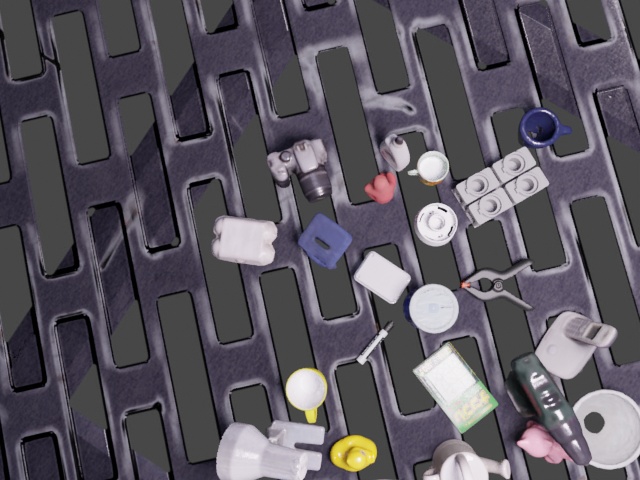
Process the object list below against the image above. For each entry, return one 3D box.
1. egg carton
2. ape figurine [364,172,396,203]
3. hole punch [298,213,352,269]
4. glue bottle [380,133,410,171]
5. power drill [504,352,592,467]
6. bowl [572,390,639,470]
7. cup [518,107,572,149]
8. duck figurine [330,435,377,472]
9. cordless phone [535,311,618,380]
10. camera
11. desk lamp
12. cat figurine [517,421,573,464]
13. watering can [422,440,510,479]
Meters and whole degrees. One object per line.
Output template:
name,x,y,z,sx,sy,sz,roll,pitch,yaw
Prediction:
egg carton,-0.176,0.002,1.327,0.150,0.069,0.107,6,84,3
ape figurine,0.140,-0.126,1.318,0.078,0.092,0.076,-9,84,1
hole punch,0.012,0.005,1.309,0.108,0.091,0.101,37,87,5
glue bottle,0.171,-0.206,1.284,0.037,0.173,0.078,-42,84,-2
power drill,0.465,0.341,1.199,0.075,0.208,0.229,-28,84,-1
bowl,0.614,0.408,1.254,0.167,0.075,0.167,0,84,2
cup,0.506,-0.247,1.316,0.117,0.095,0.092,5,84,3
duck figurine,0.074,0.477,1.260,0.104,0.086,0.077,-5,84,2
cordless phone,0.548,0.229,1.220,0.094,0.185,0.148,32,86,5
camera,-0.038,-0.154,1.323,0.143,0.101,0.137,-21,84,0
desk lamp,-0.098,0.446,1.206,0.203,0.213,0.118,5,84,3
cat figurine,0.484,0.442,1.234,0.127,0.118,0.067,27,86,5
watering can,0.305,0.487,1.197,0.173,0.194,0.101,-32,84,-1
